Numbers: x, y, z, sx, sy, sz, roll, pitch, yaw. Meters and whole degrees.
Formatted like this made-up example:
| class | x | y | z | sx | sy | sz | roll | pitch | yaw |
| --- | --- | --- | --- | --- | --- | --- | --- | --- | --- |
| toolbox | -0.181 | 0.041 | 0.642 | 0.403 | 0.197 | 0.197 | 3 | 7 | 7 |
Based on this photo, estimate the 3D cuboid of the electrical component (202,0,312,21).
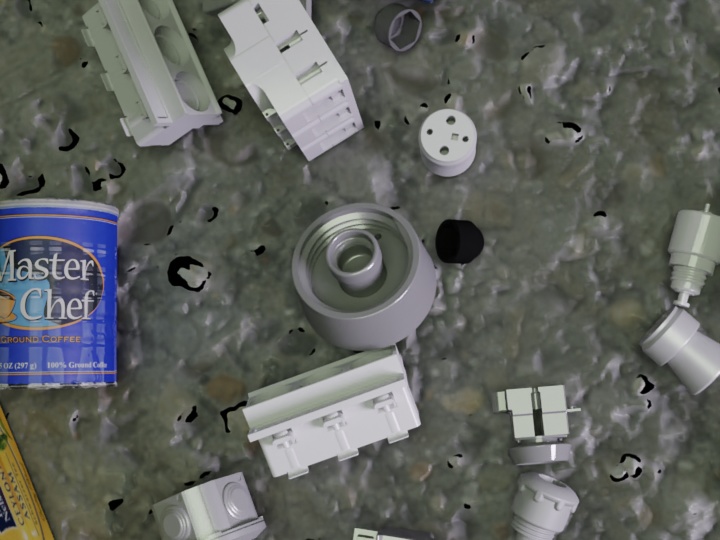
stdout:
| class | x | y | z | sx | sy | sz | roll | pitch | yaw |
| --- | --- | --- | --- | --- | --- | --- | --- | --- | --- |
| electrical component | -0.094 | -0.217 | 0.857 | 0.076 | 0.083 | 0.047 | -4 | 83 | 43 |

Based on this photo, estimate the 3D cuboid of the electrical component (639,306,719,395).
| class | x | y | z | sx | sy | sz | roll | pitch | yaw |
| --- | --- | --- | --- | --- | --- | --- | --- | --- | --- |
| electrical component | 0.246 | 0.060 | 0.814 | 0.055 | 0.045 | 0.045 | 42 | 90 | 7 |

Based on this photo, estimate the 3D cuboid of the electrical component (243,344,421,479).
| class | x | y | z | sx | sy | sz | roll | pitch | yaw |
| --- | --- | --- | --- | --- | --- | --- | --- | --- | --- |
| electrical component | -0.020 | 0.108 | 0.820 | 0.121 | 0.078 | 0.063 | -20 | 99 | 3 |

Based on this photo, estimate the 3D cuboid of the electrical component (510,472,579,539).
| class | x | y | z | sx | sy | sz | roll | pitch | yaw |
| --- | --- | --- | --- | --- | --- | --- | --- | --- | --- |
| electrical component | 0.134 | 0.187 | 0.814 | 0.048 | 0.048 | 0.062 | 22 | 95 | 6 |

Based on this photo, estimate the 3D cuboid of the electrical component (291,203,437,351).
| class | x | y | z | sx | sy | sz | roll | pitch | yaw |
| --- | --- | --- | --- | --- | --- | --- | --- | --- | --- |
| electrical component | 0.000 | 0.000 | 0.813 | 0.108 | 0.060 | 0.108 | -6 | 62 | 11 |

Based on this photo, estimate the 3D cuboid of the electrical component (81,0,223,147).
| class | x | y | z | sx | sy | sz | roll | pitch | yaw |
| --- | --- | --- | --- | --- | --- | --- | --- | --- | --- |
| electrical component | -0.168 | -0.164 | 0.856 | 0.063 | 0.079 | 0.121 | -28 | 83 | 32 |

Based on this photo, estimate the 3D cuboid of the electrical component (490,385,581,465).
| class | x | y | z | sx | sy | sz | roll | pitch | yaw |
| --- | --- | --- | --- | --- | --- | --- | --- | --- | --- |
| electrical component | 0.135 | 0.119 | 0.819 | 0.066 | 0.048 | 0.055 | -5 | 77 | 4 |

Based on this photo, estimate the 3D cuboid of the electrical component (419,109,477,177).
| class | x | y | z | sx | sy | sz | roll | pitch | yaw |
| --- | --- | --- | --- | --- | --- | --- | --- | --- | --- |
| electrical component | 0.068 | -0.099 | 0.838 | 0.045 | 0.055 | 0.045 | 0 | 85 | 5 |

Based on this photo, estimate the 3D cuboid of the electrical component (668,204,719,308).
| class | x | y | z | sx | sy | sz | roll | pitch | yaw |
| --- | --- | --- | --- | --- | --- | --- | --- | --- | --- |
| electrical component | 0.255 | -0.010 | 0.821 | 0.040 | 0.040 | 0.078 | 16 | 86 | 6 |

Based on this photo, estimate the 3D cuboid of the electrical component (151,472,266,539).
| class | x | y | z | sx | sy | sz | roll | pitch | yaw |
| --- | --- | --- | --- | --- | --- | --- | --- | --- | --- |
| electrical component | -0.116 | 0.190 | 0.818 | 0.080 | 0.080 | 0.051 | -22 | 79 | 3 |

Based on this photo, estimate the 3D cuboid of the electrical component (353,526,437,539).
| class | x | y | z | sx | sy | sz | roll | pitch | yaw |
| --- | --- | --- | --- | --- | --- | --- | --- | --- | --- |
| electrical component | 0.028 | 0.258 | 0.807 | 0.079 | 0.063 | 0.121 | 8 | 86 | 5 |

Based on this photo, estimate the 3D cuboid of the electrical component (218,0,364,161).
| class | x | y | z | sx | sy | sz | roll | pitch | yaw |
| --- | --- | --- | --- | --- | --- | --- | --- | --- | --- |
| electrical component | -0.051 | -0.143 | 0.804 | 0.062 | 0.150 | 0.089 | -31 | 83 | 1 |
